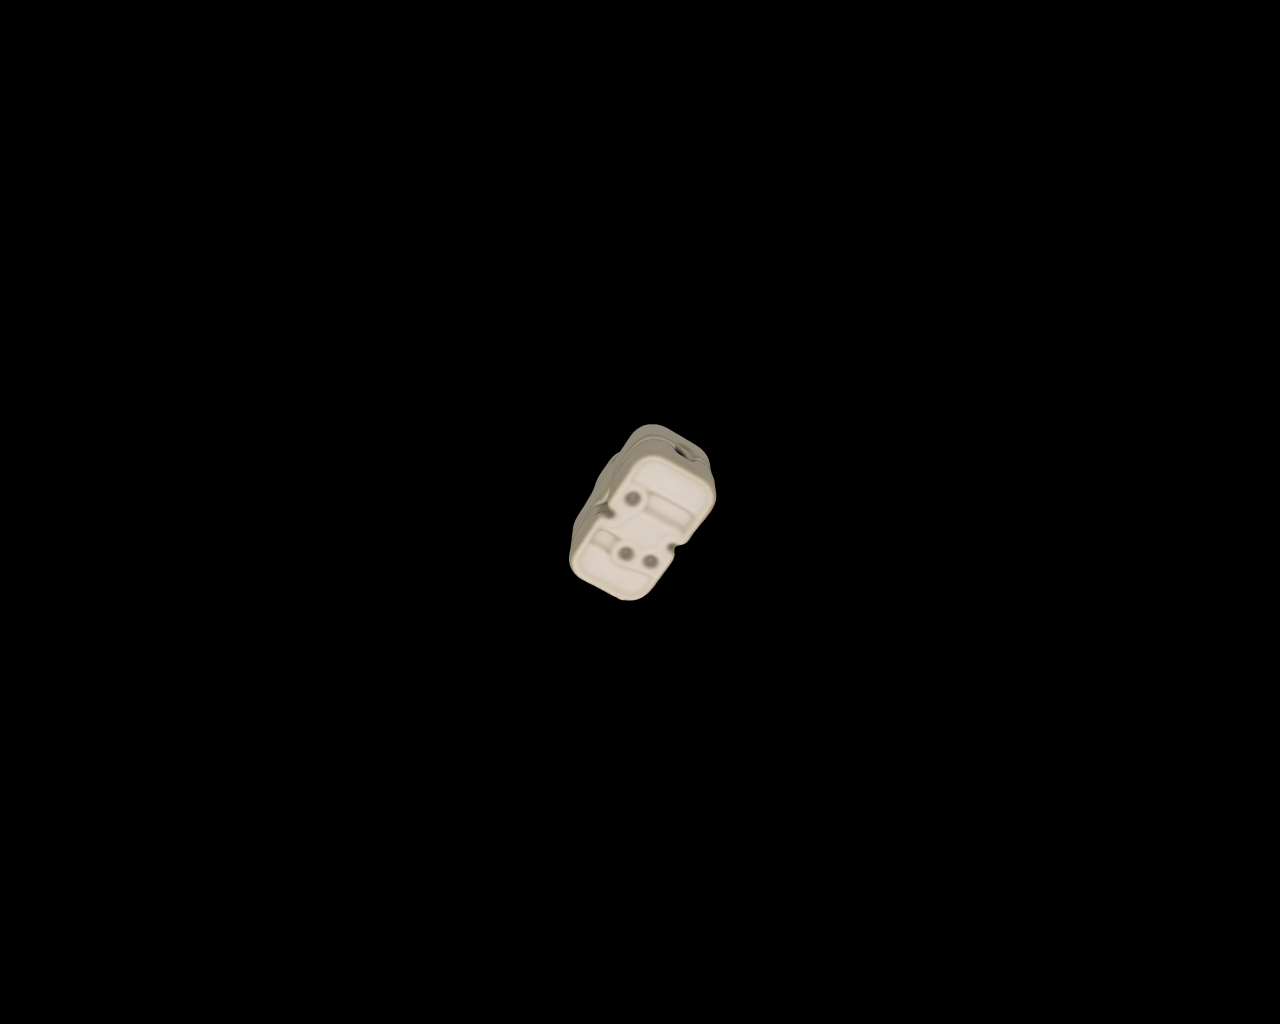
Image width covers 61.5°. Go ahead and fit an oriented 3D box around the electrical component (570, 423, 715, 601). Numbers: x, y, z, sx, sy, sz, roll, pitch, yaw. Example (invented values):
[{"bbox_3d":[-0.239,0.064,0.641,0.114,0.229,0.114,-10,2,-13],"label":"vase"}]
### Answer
[{"bbox_3d":[0.001,-0.003,0.650,0.054,0.095,0.059,29,24,-14],"label":"electrical component"}]
